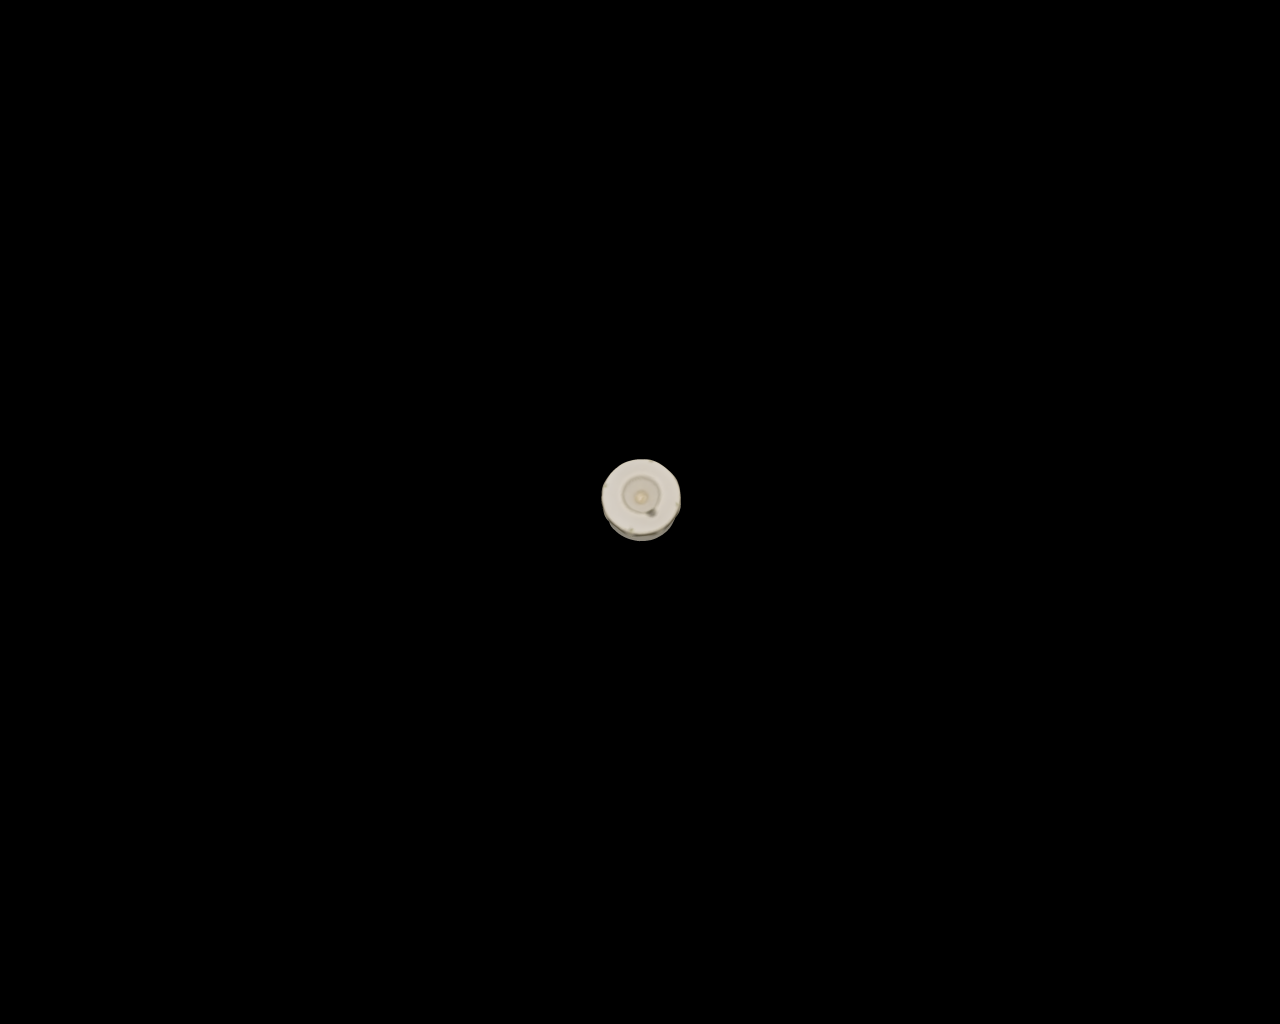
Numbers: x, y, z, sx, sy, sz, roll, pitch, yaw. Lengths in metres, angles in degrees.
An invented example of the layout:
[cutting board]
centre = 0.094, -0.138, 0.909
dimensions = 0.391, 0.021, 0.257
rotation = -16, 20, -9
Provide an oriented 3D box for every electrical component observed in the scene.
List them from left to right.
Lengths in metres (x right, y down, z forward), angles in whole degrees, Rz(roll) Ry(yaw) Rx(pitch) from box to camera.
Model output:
[electrical component]
centre = 0.001, -0.003, 0.650
dimensions = 0.048, 0.048, 0.062
rotation = 0, -15, 0
